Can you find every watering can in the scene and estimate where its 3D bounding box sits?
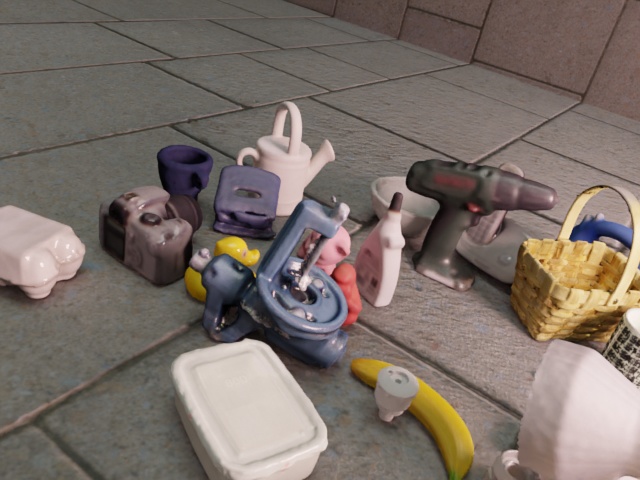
[{"bbox_3d":[-0.060,-0.151,1.022,0.173,0.194,0.100,-17,42,-42],"label":"watering can"}]

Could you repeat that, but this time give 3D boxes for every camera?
[{"bbox_3d":[-0.226,-0.024,0.829,0.142,0.101,0.137,30,33,26],"label":"camera"}]

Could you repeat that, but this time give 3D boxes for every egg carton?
[{"bbox_3d":[-0.386,0.013,0.730,0.150,0.069,0.107,18,30,8],"label":"egg carton"}]

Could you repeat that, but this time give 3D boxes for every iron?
[{"bbox_3d":[0.505,0.029,1.004,0.119,0.141,0.257,0,33,-23],"label":"iron"}]

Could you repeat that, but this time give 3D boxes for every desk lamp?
[{"bbox_3d":[0.260,0.217,0.506,0.202,0.213,0.118,30,34,27],"label":"desk lamp"}]

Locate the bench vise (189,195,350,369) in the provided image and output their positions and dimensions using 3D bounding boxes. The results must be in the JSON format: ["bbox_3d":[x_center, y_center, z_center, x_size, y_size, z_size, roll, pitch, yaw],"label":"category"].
[{"bbox_3d":[-0.053,0.042,0.668,0.207,0.220,0.121,10,30,-7],"label":"bench vise"}]

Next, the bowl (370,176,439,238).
[{"bbox_3d":[0.167,-0.052,1.067,0.167,0.075,0.167,10,30,-6],"label":"bowl"}]

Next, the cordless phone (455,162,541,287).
[{"bbox_3d":[0.324,-0.027,0.980,0.094,0.185,0.147,-16,41,-41],"label":"cordless phone"}]

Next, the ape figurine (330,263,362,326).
[{"bbox_3d":[0.023,0.072,0.778,0.077,0.092,0.076,26,32,20],"label":"ape figurine"}]

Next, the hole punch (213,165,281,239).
[{"bbox_3d":[-0.119,-0.064,0.952,0.109,0.091,0.101,9,30,-8],"label":"hole punch"}]

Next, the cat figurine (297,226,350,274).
[{"bbox_3d":[0.008,0.003,0.864,0.067,0.118,0.127,8,30,-10],"label":"cat figurine"}]

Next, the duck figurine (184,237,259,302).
[{"bbox_3d":[-0.130,0.035,0.783,0.105,0.086,0.077,-1,33,-23],"label":"duck figurine"}]

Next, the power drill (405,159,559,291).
[{"bbox_3d":[0.236,-0.029,0.922,0.229,0.208,0.076,25,32,20],"label":"power drill"}]

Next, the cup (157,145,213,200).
[{"bbox_3d":[-0.221,-0.095,0.957,0.092,0.095,0.117,-13,39,-39],"label":"cup"}]

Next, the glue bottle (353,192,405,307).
[{"bbox_3d":[0.093,0.009,0.834,0.037,0.173,0.078,-7,36,-32],"label":"glue bottle"}]
